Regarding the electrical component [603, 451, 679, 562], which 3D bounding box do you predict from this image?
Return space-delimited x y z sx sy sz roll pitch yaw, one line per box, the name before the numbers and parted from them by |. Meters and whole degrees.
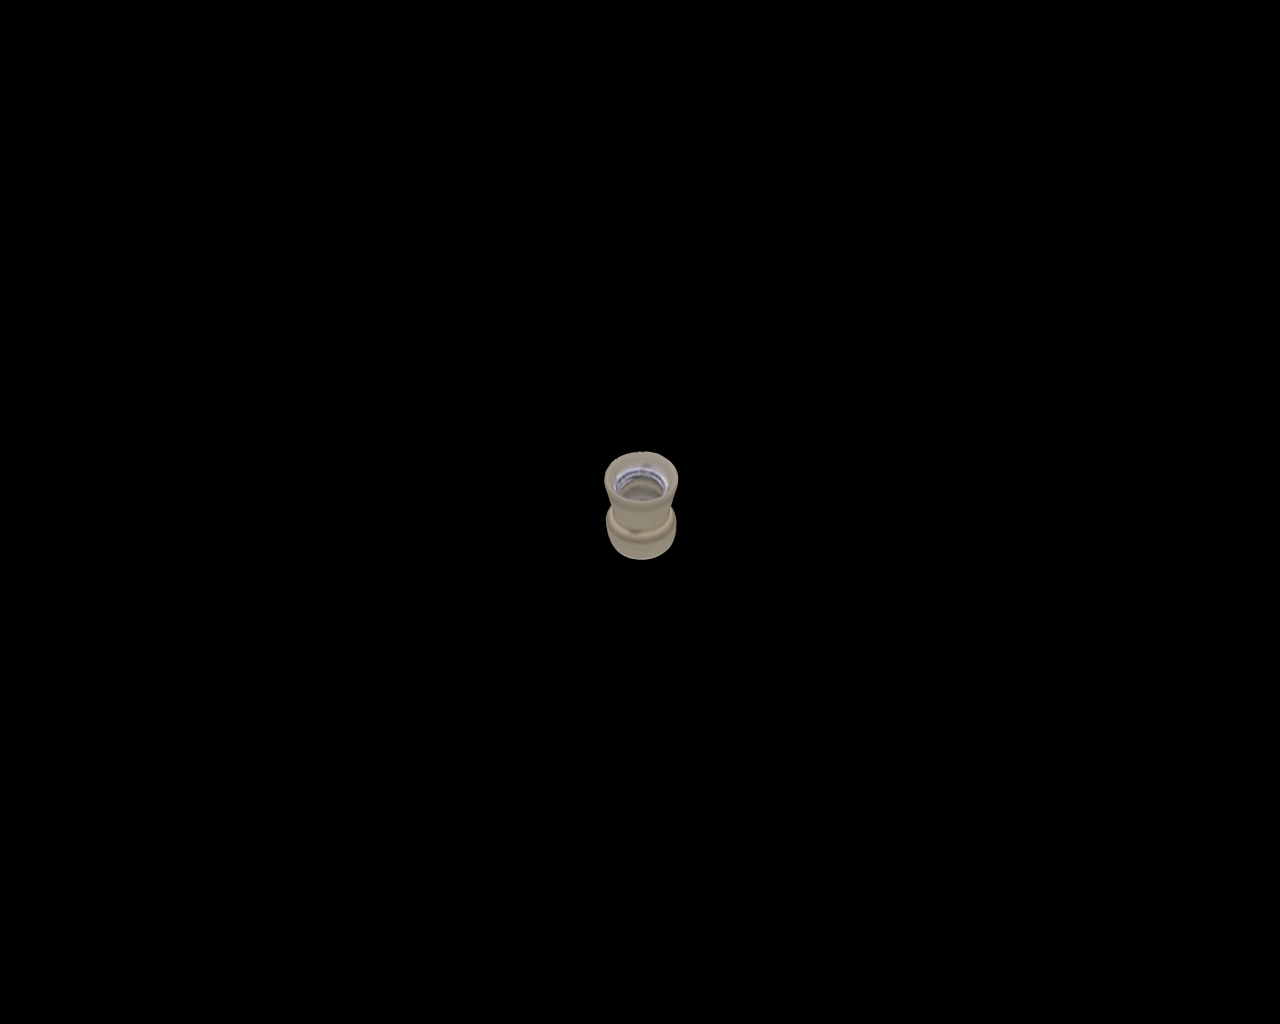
electrical component | 0.001 -0.003 0.650 0.045 0.045 0.055 0 -44 0
